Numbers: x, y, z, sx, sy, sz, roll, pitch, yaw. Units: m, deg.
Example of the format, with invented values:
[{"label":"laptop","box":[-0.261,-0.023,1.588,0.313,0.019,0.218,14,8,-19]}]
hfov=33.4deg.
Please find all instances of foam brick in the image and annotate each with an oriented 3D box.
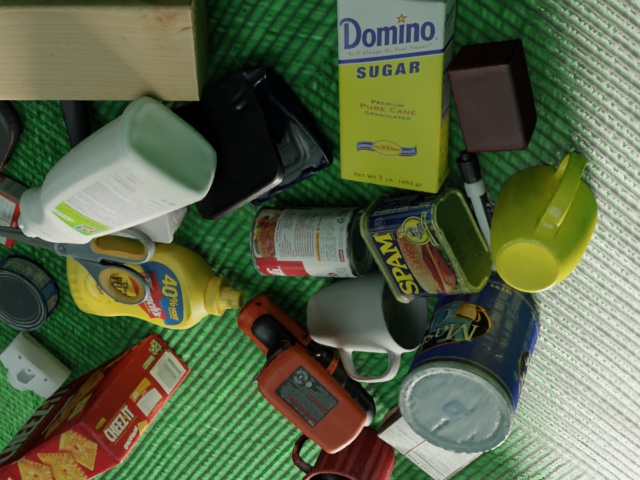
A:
[{"label":"foam brick","box":[0.143,-0.118,0.875,0.051,0.053,0.078,-4,120,26]}]

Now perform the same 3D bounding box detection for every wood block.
[{"label":"wood block","box":[-0.205,-0.180,0.922,0.206,0.090,0.091,0,126,2]}]

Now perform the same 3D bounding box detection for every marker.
[{"label":"marker","box":[0.146,-0.027,0.959,0.020,0.020,0.121,-6,121,27]}]

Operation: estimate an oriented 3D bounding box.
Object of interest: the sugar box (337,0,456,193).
[{"label":"sugar box","box":[0.064,-0.130,0.905,0.093,0.048,0.176,9,128,18]}]

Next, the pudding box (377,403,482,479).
[{"label":"pudding box","box":[0.127,0.194,1.113,0.090,0.039,0.114,38,131,-6]}]

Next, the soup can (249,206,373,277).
[{"label":"soup can","box":[-0.007,0.001,1.015,0.102,0.068,0.068,1,124,23]}]

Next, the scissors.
[{"label":"scissors","box":[-0.253,0.024,1.105,0.202,0.016,0.096,-3,113,27]}]

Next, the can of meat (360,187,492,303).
[{"label":"can of meat","box":[0.098,0.005,0.967,0.084,0.057,0.102,-8,119,42]}]

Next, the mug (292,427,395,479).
[{"label":"mug","box":[0.023,0.252,1.171,0.117,0.081,0.093,29,130,2]}]

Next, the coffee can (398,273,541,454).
[{"label":"coffee can","box":[0.140,0.111,0.981,0.103,0.140,0.103,12,127,16]}]

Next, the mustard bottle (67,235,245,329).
[{"label":"mustard bottle","box":[-0.170,0.047,1.126,0.192,0.058,0.096,9,121,17]}]

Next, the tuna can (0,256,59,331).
[{"label":"tuna can","box":[-0.345,0.061,1.229,0.086,0.033,0.086,12,127,16]}]

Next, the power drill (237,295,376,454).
[{"label":"power drill","box":[-0.005,0.141,1.048,0.184,0.188,0.057,42,92,-11]}]

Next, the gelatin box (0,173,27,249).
[{"label":"gelatin box","box":[-0.361,-0.043,1.166,0.089,0.030,0.073,30,131,1]}]

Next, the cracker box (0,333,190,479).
[{"label":"cracker box","box":[-0.269,0.209,1.217,0.214,0.164,0.072,-30,105,36]}]

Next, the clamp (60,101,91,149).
[{"label":"clamp","box":[-0.246,-0.173,1.009,0.164,0.036,0.210,35,123,-21]}]

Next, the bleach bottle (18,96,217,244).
[{"label":"bleach bottle","box":[-0.210,-0.049,0.988,0.251,0.068,0.102,-18,137,43]}]

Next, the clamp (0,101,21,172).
[{"label":"clamp","box":[-0.359,-0.147,1.083,0.120,0.039,0.171,13,124,15]}]
